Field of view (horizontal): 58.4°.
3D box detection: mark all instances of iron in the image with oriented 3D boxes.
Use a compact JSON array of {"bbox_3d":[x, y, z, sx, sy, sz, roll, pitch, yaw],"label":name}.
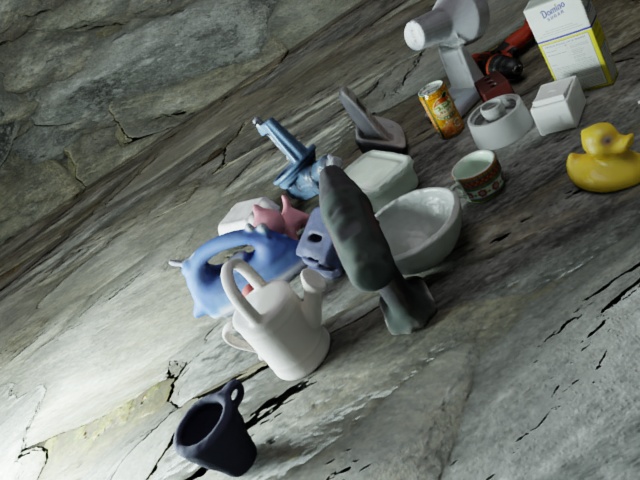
[{"bbox_3d":[-0.148,0.036,1.072,0.258,0.142,0.118,-30,28,12],"label":"iron"}]

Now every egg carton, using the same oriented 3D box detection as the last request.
[{"bbox_3d":[-0.157,-0.040,1.284,0.149,0.069,0.107,-9,37,42],"label":"egg carton"}]

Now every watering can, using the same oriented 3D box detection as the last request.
[{"bbox_3d":[-0.069,0.099,0.821,0.173,0.194,0.100,-37,27,-2],"label":"watering can"}]

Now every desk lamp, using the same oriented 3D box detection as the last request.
[{"bbox_3d":[0.272,-0.392,1.187,0.203,0.214,0.117,-47,29,-20],"label":"desk lamp"}]

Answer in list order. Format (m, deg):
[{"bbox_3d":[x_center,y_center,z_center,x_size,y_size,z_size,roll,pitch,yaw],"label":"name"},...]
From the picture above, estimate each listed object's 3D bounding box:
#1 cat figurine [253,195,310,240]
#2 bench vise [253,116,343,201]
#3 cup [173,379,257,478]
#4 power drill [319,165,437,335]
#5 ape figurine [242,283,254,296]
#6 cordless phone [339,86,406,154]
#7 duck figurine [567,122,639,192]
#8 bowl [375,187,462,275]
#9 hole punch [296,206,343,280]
[{"bbox_3d":[-0.084,-0.036,1.138,0.067,0.118,0.128,-10,37,41],"label":"cat figurine"},{"bbox_3d":[-0.036,-0.181,1.201,0.206,0.220,0.121,-12,35,38],"label":"bench vise"},{"bbox_3d":[-0.120,0.252,0.747,0.091,0.095,0.118,-6,39,44],"label":"cup"},{"bbox_3d":[0.071,0.018,0.772,0.075,0.209,0.229,-32,27,9],"label":"power drill"},{"bbox_3d":[-0.093,0.106,0.952,0.077,0.092,0.076,-31,28,11],"label":"ape figurine"},{"bbox_3d":[0.101,-0.258,1.203,0.094,0.185,0.147,-28,28,16],"label":"cordless phone"},{"bbox_3d":[0.377,-0.117,0.768,0.104,0.086,0.078,5,48,52],"label":"duck figurine"},{"bbox_3d":[0.146,-0.001,0.864,0.167,0.075,0.167,-27,28,16],"label":"bowl"},{"bbox_3d":[0.009,0.004,0.997,0.101,0.091,0.108,-45,28,-17],"label":"hole punch"}]
